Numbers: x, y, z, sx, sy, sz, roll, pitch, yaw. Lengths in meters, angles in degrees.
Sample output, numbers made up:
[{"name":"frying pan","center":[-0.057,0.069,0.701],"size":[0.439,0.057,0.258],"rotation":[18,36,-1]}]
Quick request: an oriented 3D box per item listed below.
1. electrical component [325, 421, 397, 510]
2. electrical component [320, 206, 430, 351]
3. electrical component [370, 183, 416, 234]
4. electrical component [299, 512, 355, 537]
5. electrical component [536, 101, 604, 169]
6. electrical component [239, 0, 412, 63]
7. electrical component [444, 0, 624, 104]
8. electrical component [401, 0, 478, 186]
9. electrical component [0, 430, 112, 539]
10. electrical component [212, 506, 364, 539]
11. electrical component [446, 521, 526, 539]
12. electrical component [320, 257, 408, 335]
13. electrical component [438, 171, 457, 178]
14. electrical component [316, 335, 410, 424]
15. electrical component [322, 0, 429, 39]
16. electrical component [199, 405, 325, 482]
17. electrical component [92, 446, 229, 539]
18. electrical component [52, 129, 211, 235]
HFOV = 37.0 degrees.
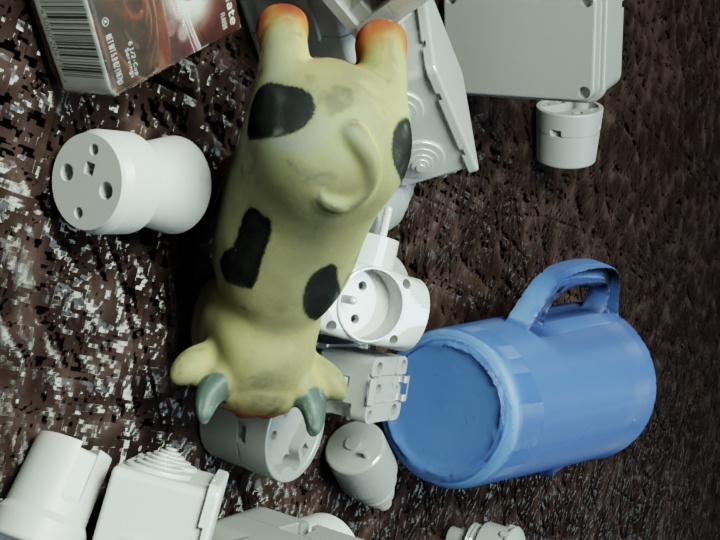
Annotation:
[{"name":"electrical component","center":[0.005,0.132,0.702],"size":[0.040,0.040,0.078],"rotation":[-59,145,-32]},{"name":"electrical component","center":[0.000,0.000,0.603],"size":[0.077,0.044,0.079],"rotation":[15,87,-29]},{"name":"electrical component","center":[0.010,-0.043,0.657],"size":[0.078,0.040,0.040],"rotation":[-34,127,-51]},{"name":"electrical component","center":[-0.035,0.175,0.636],"size":[0.047,0.055,0.055],"rotation":[4,95,-56]},{"name":"electrical component","center":[0.174,-0.115,0.903],"size":[0.055,0.055,0.047],"rotation":[-35,132,-51]},{"name":"electrical component","center":[-0.017,-0.141,0.558],"size":[0.096,0.062,0.061],"rotation":[-55,142,-36]},{"name":"electrical component","center":[0.117,-0.158,0.731],"size":[0.057,0.113,0.078],"rotation":[-36,129,-54]},{"name":"electrical component","center":[0.030,-0.110,0.632],"size":[0.099,0.048,0.099],"rotation":[59,21,-48]},{"name":"electrical component","center":[-0.131,0.097,0.460],"size":[0.040,0.040,0.046],"rotation":[54,49,-52]},{"name":"electrical component","center":[-0.044,0.167,0.574],"size":[0.059,0.095,0.053],"rotation":[-1,100,-60]},{"name":"electrical component","center":[0.100,0.225,0.872],"size":[0.048,0.062,0.048],"rotation":[-26,121,-53]},{"name":"electrical component","center":[-0.003,0.016,0.653],"size":[0.078,0.040,0.040],"rotation":[-37,129,-47]},{"name":"electrical component","center":[0.052,-0.096,0.710],"size":[0.043,0.043,0.062],"rotation":[41,62,-56]},{"name":"electrical component","center":[-0.009,0.065,0.635],"size":[0.081,0.064,0.042],"rotation":[4,96,-60]},{"name":"electrical component","center":[-0.009,-0.193,0.486],"size":[0.150,0.062,0.089],"rotation":[47,52,-15]},{"name":"electrical component","center":[-0.053,0.081,0.580],"size":[0.055,0.047,0.055],"rotation":[-26,121,-55]},{"name":"electrical component","center":[-0.096,0.132,0.488],"size":[0.099,0.048,0.099],"rotation":[129,-24,-82]},{"name":"electrical component","center":[-0.099,-0.038,0.468],"size":[0.055,0.045,0.045],"rotation":[-4,103,-59]}]
